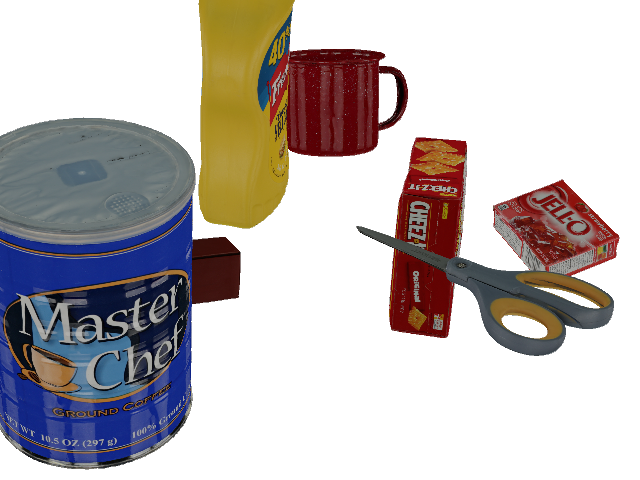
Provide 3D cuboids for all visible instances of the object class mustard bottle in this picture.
[{"bbox_3d":[-0.047,-0.109,0.678,0.058,0.192,0.096,10,38,9],"label":"mustard bottle"}]

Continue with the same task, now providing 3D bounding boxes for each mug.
[{"bbox_3d":[0.020,-0.120,0.919,0.117,0.081,0.093,-7,17,-20],"label":"mug"}]

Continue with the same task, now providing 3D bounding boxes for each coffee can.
[{"bbox_3d":[-0.113,0.025,0.522,0.103,0.140,0.103,3,34,-2],"label":"coffee can"}]

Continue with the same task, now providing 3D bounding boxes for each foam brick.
[{"bbox_3d":[-0.126,0.031,1.096,0.078,0.051,0.053,-7,21,-19],"label":"foam brick"}]

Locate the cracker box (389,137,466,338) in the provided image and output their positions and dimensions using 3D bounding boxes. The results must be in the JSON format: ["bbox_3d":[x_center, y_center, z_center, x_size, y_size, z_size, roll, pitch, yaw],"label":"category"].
[{"bbox_3d":[0.125,-0.010,1.219,0.072,0.164,0.213,5,22,8],"label":"cracker box"}]

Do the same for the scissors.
[{"bbox_3d":[0.096,0.032,0.732,0.202,0.016,0.096,14,33,24],"label":"scissors"}]

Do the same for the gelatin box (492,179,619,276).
[{"bbox_3d":[0.203,-0.009,0.929,0.073,0.030,0.089,-20,45,-13],"label":"gelatin box"}]
